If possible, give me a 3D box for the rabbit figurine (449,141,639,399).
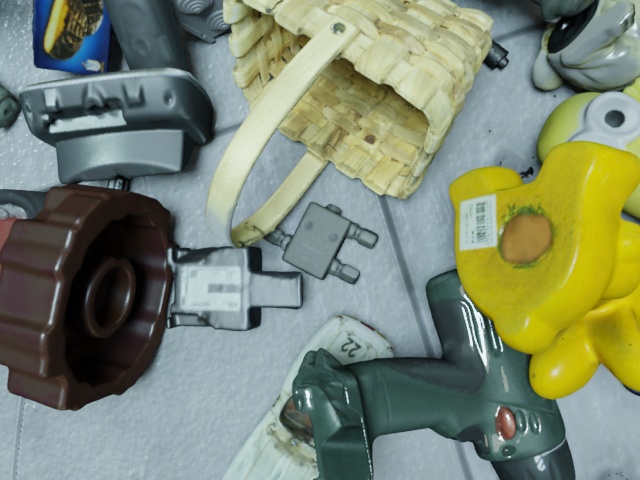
[{"bbox_3d":[0.188,0.026,0.376,0.122,0.173,0.162,-23,64,43],"label":"rabbit figurine"}]

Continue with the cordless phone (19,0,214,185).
[{"bbox_3d":[-0.173,-0.144,0.424,0.147,0.089,0.184,-4,127,6],"label":"cordless phone"}]

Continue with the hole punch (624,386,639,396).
[{"bbox_3d":[0.303,0.077,0.394,0.116,0.092,0.142,8,84,4],"label":"hole punch"}]

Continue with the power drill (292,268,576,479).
[{"bbox_3d":[0.093,0.137,0.381,0.207,0.086,0.232,-6,77,-25],"label":"power drill"}]

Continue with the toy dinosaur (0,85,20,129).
[{"bbox_3d":[-0.353,-0.216,0.429,0.192,0.131,0.404,22,113,-1],"label":"toy dinosaur"}]

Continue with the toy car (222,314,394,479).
[{"bbox_3d":[-0.012,0.156,0.444,0.073,0.056,0.201,32,90,8],"label":"toy car"}]

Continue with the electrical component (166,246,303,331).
[{"bbox_3d":[-0.071,0.040,0.463,0.119,0.047,0.074,-3,86,7],"label":"electrical component"}]

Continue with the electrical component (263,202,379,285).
[{"bbox_3d":[-0.001,-0.001,0.470,0.094,0.021,0.063,26,90,9],"label":"electrical component"}]

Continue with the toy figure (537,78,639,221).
[{"bbox_3d":[0.255,-0.048,0.412,0.180,0.089,0.082,26,77,-1],"label":"toy figure"}]

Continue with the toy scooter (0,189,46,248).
[{"bbox_3d":[-0.310,0.023,0.483,0.184,0.075,0.135,0,86,10],"label":"toy scooter"}]

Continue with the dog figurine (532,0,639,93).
[{"bbox_3d":[0.289,-0.145,0.415,0.190,0.172,0.121,30,54,-17],"label":"dog figurine"}]

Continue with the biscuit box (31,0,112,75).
[{"bbox_3d":[-0.200,-0.242,0.438,0.063,0.059,0.202,0,122,-28],"label":"biscuit box"}]

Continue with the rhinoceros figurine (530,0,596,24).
[{"bbox_3d":[0.128,-0.228,0.418,0.190,0.112,0.073,46,125,33],"label":"rhinoceros figurine"}]

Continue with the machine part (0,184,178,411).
[{"bbox_3d":[-0.175,0.041,0.418,0.056,0.179,0.179,11,88,11],"label":"machine part"}]
